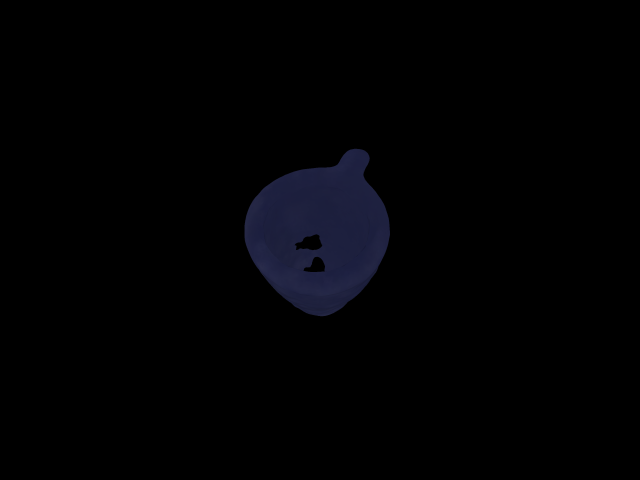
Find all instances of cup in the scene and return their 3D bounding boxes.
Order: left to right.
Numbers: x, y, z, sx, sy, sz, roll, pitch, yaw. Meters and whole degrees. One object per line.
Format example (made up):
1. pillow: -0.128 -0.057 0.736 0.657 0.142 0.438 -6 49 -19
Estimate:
1. cup: 0.004 0.001 0.400 0.091 0.095 0.118 21 62 12
